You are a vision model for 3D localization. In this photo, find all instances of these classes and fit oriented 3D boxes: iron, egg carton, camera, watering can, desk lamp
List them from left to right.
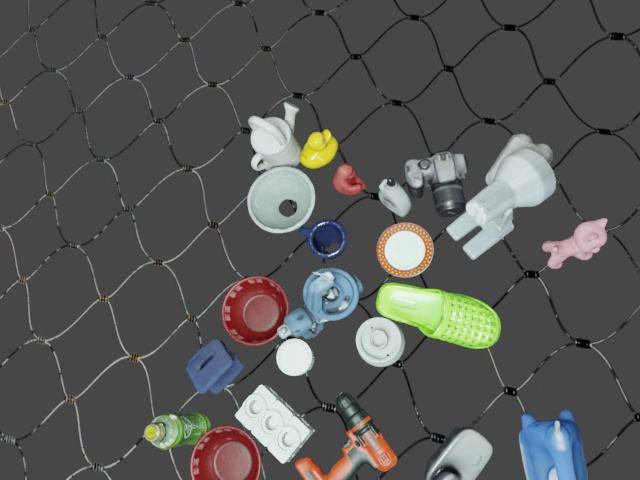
[{"bbox_3d":[-0.111,-0.249,1.367,0.100,0.194,0.173,10,77,14],"label":"watering can"},{"bbox_3d":[0.271,-0.125,1.303,0.143,0.101,0.137,-10,73,9],"label":"camera"},{"bbox_3d":[0.377,-0.074,1.208,0.203,0.214,0.117,-39,71,-1],"label":"desk lamp"},{"bbox_3d":[0.451,-0.164,1.294,0.107,0.069,0.150,32,83,18],"label":"egg carton"},{"bbox_3d":[0.459,0.459,1.081,0.118,0.142,0.258,-9,73,9],"label":"iron"}]

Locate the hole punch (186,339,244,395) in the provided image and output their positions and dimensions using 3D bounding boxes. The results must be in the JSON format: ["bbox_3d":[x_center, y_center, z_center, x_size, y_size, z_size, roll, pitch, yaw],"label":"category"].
[{"bbox_3d":[-0.248,0.287,1.300,0.109,0.091,0.101,-46,71,-3],"label":"hole punch"}]

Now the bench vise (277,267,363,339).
[{"bbox_3d":[0.000,0.142,1.222,0.121,0.220,0.207,33,83,18],"label":"bench vise"}]

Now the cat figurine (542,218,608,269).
[{"bbox_3d":[0.542,0.004,1.203,0.127,0.118,0.067,-20,71,6],"label":"cat figurine"}]

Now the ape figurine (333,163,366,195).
[{"bbox_3d":[0.064,-0.150,1.357,0.076,0.092,0.078,-6,73,10],"label":"ape figurine"}]

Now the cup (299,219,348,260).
[{"bbox_3d":[0.012,0.005,1.323,0.117,0.095,0.092,17,79,16],"label":"cup"}]

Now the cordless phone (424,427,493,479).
[{"bbox_3d":[0.266,0.435,1.103,0.094,0.185,0.148,36,84,19],"label":"cordless phone"}]

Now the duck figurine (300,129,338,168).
[{"bbox_3d":[-0.009,-0.228,1.397,0.104,0.086,0.077,-39,71,-1],"label":"duck figurine"}]

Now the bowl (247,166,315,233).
[{"bbox_3d":[-0.085,-0.088,1.380,0.167,0.075,0.167,-3,74,11],"label":"bowl"}]

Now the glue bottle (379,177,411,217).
[{"bbox_3d":[0.163,-0.106,1.282,0.078,0.173,0.037,34,84,18],"label":"glue bottle"}]
